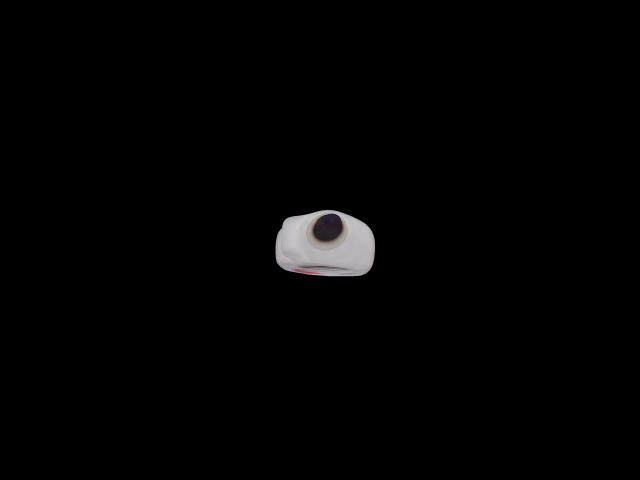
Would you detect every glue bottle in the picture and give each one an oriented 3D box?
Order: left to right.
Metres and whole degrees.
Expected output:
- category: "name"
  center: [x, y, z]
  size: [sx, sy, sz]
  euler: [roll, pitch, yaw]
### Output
- category: "glue bottle"
  center: [0.004, 0.001, 0.400]
  size: [0.078, 0.173, 0.037]
  euler: [0, 82, 0]
